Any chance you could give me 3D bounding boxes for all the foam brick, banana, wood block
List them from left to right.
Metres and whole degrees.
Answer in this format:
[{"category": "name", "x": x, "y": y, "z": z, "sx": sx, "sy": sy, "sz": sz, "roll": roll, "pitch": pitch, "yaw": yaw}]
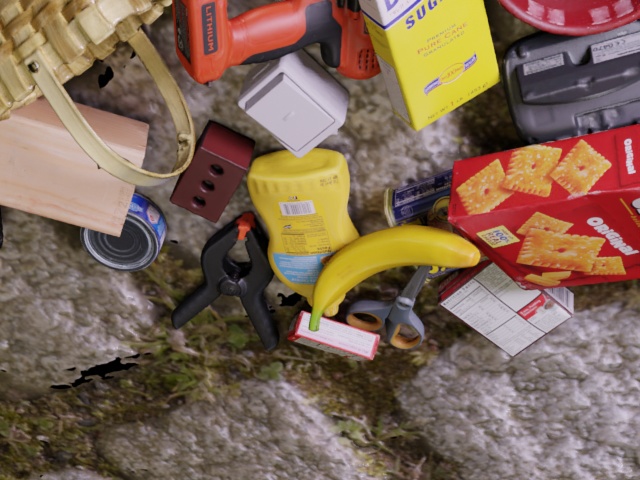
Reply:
[{"category": "wood block", "x": -0.271, "y": -0.085, "z": 0.990, "sx": 0.206, "sy": 0.091, "sz": 0.090, "roll": 16, "pitch": 112, "yaw": -12}, {"category": "foam brick", "x": -0.104, "y": -0.066, "z": 1.034, "sx": 0.053, "sy": 0.051, "sz": 0.078, "roll": 25, "pitch": 128, "yaw": -11}, {"category": "banana", "x": 0.061, "y": 0.024, "z": 1.001, "sx": 0.198, "sy": 0.037, "sz": 0.069, "roll": -27, "pitch": 76, "yaw": 35}]

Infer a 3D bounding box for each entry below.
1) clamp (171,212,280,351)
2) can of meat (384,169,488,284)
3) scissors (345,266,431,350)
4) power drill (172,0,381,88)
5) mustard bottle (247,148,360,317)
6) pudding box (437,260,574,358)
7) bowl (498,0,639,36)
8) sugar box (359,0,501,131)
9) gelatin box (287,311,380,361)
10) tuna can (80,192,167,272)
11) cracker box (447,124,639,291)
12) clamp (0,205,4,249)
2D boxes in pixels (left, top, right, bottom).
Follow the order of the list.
[{"category": "clamp", "x": -0.101, "y": 0.045, "z": 1.131, "sx": 0.120, "sy": 0.039, "sz": 0.171, "roll": 3, "pitch": 124, "yaw": -1}, {"category": "can of meat", "x": 0.121, "y": -0.016, "z": 1.035, "sx": 0.084, "sy": 0.057, "sz": 0.102, "roll": -20, "pitch": 123, "yaw": 20}, {"category": "scissors", "x": 0.068, "y": 0.060, "z": 1.088, "sx": 0.096, "sy": 0.016, "sz": 0.202, "roll": 12, "pitch": 151, "yaw": 13}, {"category": "power drill", "x": -0.024, "y": -0.205, "z": 0.859, "sx": 0.187, "sy": 0.057, "sz": 0.184, "roll": -12, "pitch": 127, "yaw": -19}, {"category": "mustard bottle", "x": -0.007, "y": 0.001, "z": 1.067, "sx": 0.096, "sy": 0.058, "sz": 0.191, "roll": -4, "pitch": 127, "yaw": 13}, {"category": "pudding box", "x": 0.191, "y": 0.061, "z": 1.097, "sx": 0.113, "sy": 0.039, "sz": 0.090, "roll": 37, "pitch": 126, "yaw": -17}, {"category": "bowl", "x": 0.206, "y": -0.244, "z": 0.837, "sx": 0.162, "sy": 0.055, "sz": 0.162, "roll": 5, "pitch": 131, "yaw": 5}, {"category": "sugar box", "x": 0.087, "y": -0.183, "z": 0.874, "sx": 0.093, "sy": 0.048, "sz": 0.176, "roll": -33, "pitch": 137, "yaw": -8}, {"category": "gelatin box", "x": 0.014, "y": 0.103, "z": 1.141, "sx": 0.089, "sy": 0.030, "sz": 0.073, "roll": 17, "pitch": 170, "yaw": -5}, {"category": "tuna can", "x": -0.204, "y": -0.008, "z": 1.108, "sx": 0.086, "sy": 0.033, "sz": 0.086, "roll": 4, "pitch": 129, "yaw": 5}, {"category": "cracker box", "x": 0.244, "y": -0.022, "z": 0.938, "sx": 0.214, "sy": 0.072, "sz": 0.164, "roll": -8, "pitch": 149, "yaw": 34}, {"category": "clamp", "x": -0.331, "y": -0.088, "z": 1.059, "sx": 0.165, "sy": 0.036, "sz": 0.210, "roll": -35, "pitch": 116, "yaw": 20}]
